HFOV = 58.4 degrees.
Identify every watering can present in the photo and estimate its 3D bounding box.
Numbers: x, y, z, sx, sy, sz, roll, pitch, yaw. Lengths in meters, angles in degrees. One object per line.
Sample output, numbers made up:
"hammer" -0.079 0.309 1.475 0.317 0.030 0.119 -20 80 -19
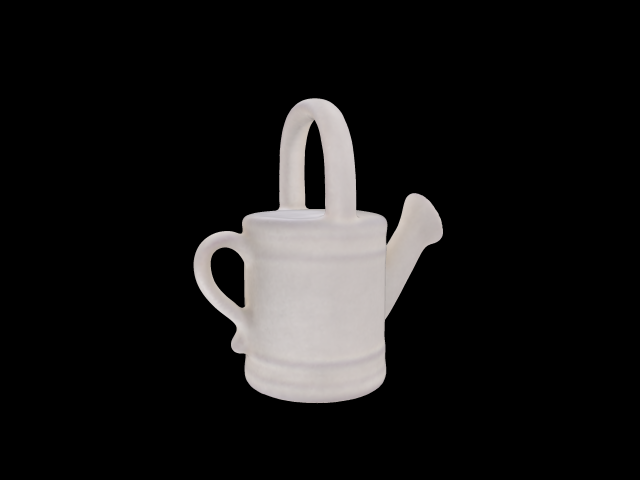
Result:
"watering can" 0.003 0.001 0.402 0.173 0.194 0.100 -7 10 -44
